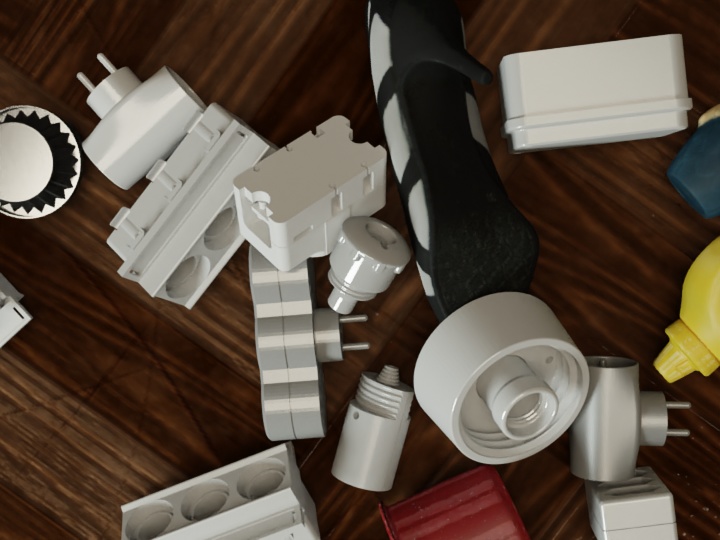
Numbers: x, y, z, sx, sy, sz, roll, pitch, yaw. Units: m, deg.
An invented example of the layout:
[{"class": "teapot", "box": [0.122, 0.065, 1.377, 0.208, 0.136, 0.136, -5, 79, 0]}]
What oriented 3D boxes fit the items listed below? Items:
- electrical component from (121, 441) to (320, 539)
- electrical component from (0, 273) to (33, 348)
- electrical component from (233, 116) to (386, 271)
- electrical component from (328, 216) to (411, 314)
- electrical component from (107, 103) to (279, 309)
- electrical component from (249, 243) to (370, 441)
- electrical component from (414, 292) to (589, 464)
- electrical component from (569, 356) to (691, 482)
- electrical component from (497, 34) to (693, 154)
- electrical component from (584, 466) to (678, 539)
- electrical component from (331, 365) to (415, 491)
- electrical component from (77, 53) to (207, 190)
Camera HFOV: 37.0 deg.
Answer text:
[{"class": "electrical component", "box": [-0.093, 0.174, 0.731, 0.121, 0.078, 0.063, -22, 124, 4]}, {"class": "electrical component", "box": [-0.268, 0.018, 0.727, 0.042, 0.064, 0.081, -42, 93, 7]}, {"class": "electrical component", "box": [-0.030, -0.047, 0.688, 0.089, 0.055, 0.050, -35, 59, -24]}, {"class": "electrical component", "box": [0.000, 0.000, 0.684, 0.048, 0.048, 0.062, 29, 120, -1]}, {"class": "electrical component", "box": [-0.106, -0.044, 0.711, 0.063, 0.079, 0.121, 42, 97, 27]}, {"class": "electrical component", "box": [-0.030, 0.044, 0.725, 0.074, 0.052, 0.138, -5, 95, 3]}, {"class": "electrical component", "box": [0.096, 0.075, 0.693, 0.108, 0.060, 0.108, -11, 124, -17]}, {"class": "electrical component", "box": [0.182, 0.099, 0.724, 0.079, 0.044, 0.077, 1, 96, 3]}, {"class": "electrical component", "box": [0.147, -0.110, 0.690, 0.113, 0.078, 0.057, -6, 92, 3]}, {"class": "electrical component", "box": [0.183, 0.179, 0.722, 0.047, 0.065, 0.076, -8, 95, 3]}, {"class": "electrical component", "box": [0.011, 0.104, 0.733, 0.043, 0.043, 0.081, 15, 96, 1]}, {"class": "electrical component", "box": [-0.155, -0.108, 0.720, 0.077, 0.043, 0.079, -42, 92, 5]}]
